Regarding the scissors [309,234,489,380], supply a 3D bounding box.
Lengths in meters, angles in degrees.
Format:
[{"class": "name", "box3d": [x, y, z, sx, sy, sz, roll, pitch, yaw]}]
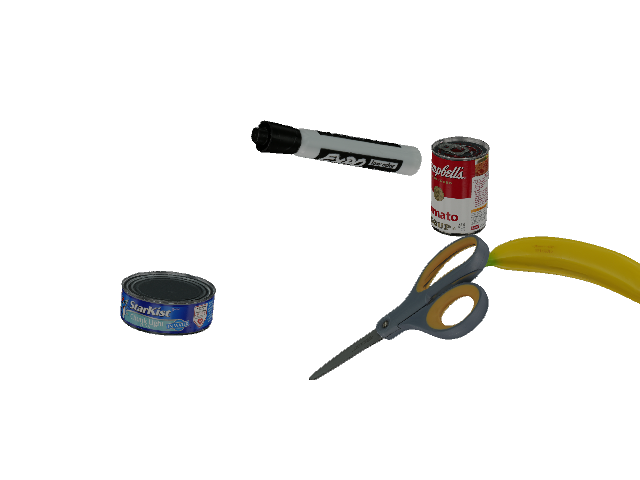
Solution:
[{"class": "scissors", "box3d": [0.066, 0.078, 0.868, 0.016, 0.202, 0.096, 33, 21, -30]}]

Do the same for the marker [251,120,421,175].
[{"class": "marker", "box3d": [0.011, -0.056, 0.655, 0.120, 0.020, 0.020, 6, -4, -35]}]

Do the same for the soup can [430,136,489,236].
[{"class": "soup can", "box3d": [0.165, -0.065, 1.272, 0.068, 0.102, 0.068, -2, 27, 1]}]

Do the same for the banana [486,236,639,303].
[{"class": "banana", "box3d": [0.252, 0.029, 1.047, 0.198, 0.037, 0.069, 10, 47, 26]}]

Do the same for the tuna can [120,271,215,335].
[{"class": "tuna can", "box3d": [-0.140, 0.057, 0.977, 0.086, 0.034, 0.086, 6, 15, -2]}]
